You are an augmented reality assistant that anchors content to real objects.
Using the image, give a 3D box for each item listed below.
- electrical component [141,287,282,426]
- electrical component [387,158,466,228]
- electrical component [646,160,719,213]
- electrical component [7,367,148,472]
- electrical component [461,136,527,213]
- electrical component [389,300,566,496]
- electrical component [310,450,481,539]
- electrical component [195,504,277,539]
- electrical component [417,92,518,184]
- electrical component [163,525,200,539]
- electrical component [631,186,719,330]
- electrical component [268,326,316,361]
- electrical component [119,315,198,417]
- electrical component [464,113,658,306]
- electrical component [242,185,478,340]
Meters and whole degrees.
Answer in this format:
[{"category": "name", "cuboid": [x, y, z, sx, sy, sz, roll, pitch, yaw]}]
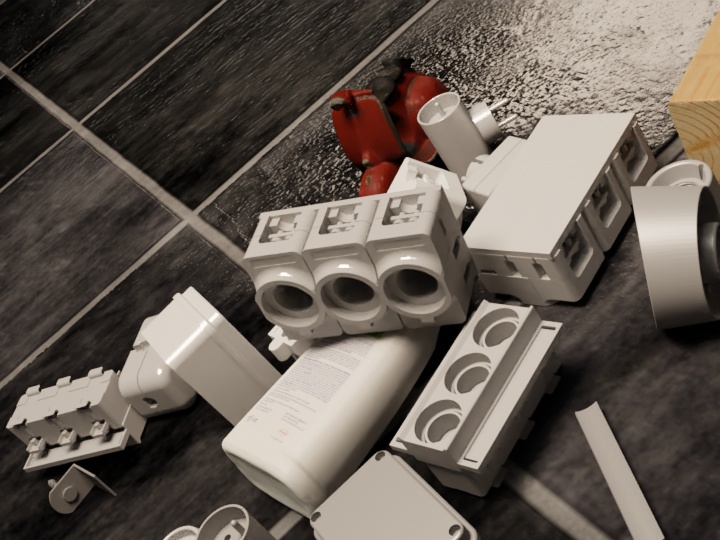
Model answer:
[{"category": "electrical component", "cuboid": [-0.119, 0.076, 0.900, 0.057, 0.113, 0.078, -45, 34, -8]}, {"category": "electrical component", "cuboid": [0.049, -0.041, 0.916, 0.050, 0.056, 0.089, -103, 35, -53]}, {"category": "electrical component", "cuboid": [0.239, -0.047, 0.784, 0.055, 0.047, 0.055, -24, 36, 19]}, {"category": "electrical component", "cuboid": [-0.263, 0.137, 1.001, 0.121, 0.063, 0.078, -17, 38, 27]}, {"category": "electrical component", "cuboid": [0.118, -0.078, 0.931, 0.065, 0.047, 0.077, -46, 34, -13]}, {"category": "electrical component", "cuboid": [0.087, 0.089, 0.743, 0.079, 0.063, 0.121, 6, 52, 46]}, {"category": "electrical component", "cuboid": [0.028, 0.178, 0.693, 0.078, 0.057, 0.113, -42, 34, -8]}, {"category": "electrical component", "cuboid": [-0.072, 0.200, 0.735, 0.043, 0.081, 0.043, -23, 37, 19]}, {"category": "electrical component", "cuboid": [0.104, -0.127, 0.976, 0.079, 0.077, 0.043, -30, 34, 11]}, {"category": "electrical component", "cuboid": [-0.117, 0.217, 0.778, 0.066, 0.055, 0.048, -8, 43, 36]}, {"category": "electrical component", "cuboid": [0.211, -0.010, 0.722, 0.064, 0.099, 0.099, -6, 44, 29]}, {"category": "electrical component", "cuboid": [-0.038, 0.060, 0.897, 0.066, 0.055, 0.048, -48, 35, -16]}, {"category": "electrical component", "cuboid": [-0.173, 0.083, 0.993, 0.059, 0.053, 0.095, -16, 39, 28]}, {"category": "electrical component", "cuboid": [0.159, -0.049, 0.846, 0.089, 0.061, 0.150, 6, 52, 46]}, {"category": "electrical component", "cuboid": [0.000, 0.000, 0.801, 0.150, 0.089, 0.061, -7, 41, 24]}]
